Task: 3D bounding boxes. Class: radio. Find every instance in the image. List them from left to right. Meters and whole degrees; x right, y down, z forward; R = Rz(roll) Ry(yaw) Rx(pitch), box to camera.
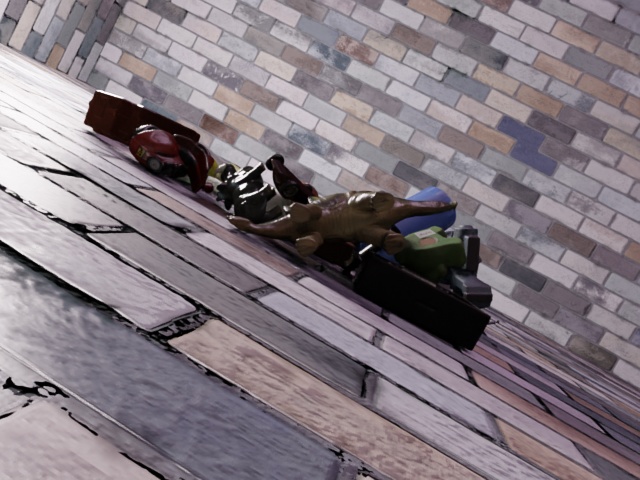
[{"bbox_3d":[0.170,0.100,0.947,0.229,0.073,0.131,29,5,-4],"label":"radio"}]

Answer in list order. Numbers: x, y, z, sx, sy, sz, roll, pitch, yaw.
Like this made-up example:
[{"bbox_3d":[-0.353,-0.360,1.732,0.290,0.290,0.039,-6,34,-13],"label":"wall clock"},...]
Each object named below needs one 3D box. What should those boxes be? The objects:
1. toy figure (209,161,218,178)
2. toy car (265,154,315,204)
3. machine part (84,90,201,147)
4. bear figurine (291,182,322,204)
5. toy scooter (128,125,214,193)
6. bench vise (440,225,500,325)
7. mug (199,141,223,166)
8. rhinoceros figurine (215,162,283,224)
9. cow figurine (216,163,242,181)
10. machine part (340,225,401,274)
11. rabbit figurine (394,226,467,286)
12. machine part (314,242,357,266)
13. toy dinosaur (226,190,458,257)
[{"bbox_3d":[-0.310,-0.194,1.269,0.180,0.082,0.089,29,5,40],"label":"toy figure"},{"bbox_3d":[-0.049,-0.096,1.064,0.089,0.053,0.202,63,13,27],"label":"toy car"},{"bbox_3d":[-0.376,-0.232,1.140,0.201,0.087,0.201,24,4,42],"label":"machine part"},{"bbox_3d":[-0.009,-0.059,1.284,0.195,0.132,0.120,16,-3,-37],"label":"bear figurine"},{"bbox_3d":[-0.267,-0.145,1.022,0.184,0.075,0.135,8,42,-48],"label":"toy scooter"},{"bbox_3d":[0.288,0.076,1.194,0.129,0.223,0.241,-10,7,-19],"label":"bench vise"},{"bbox_3d":[-0.290,-0.188,1.385,0.107,0.081,0.109,40,-1,0],"label":"mug"},{"bbox_3d":[-0.142,-0.089,1.020,0.190,0.112,0.073,57,-6,51],"label":"rhinoceros figurine"},{"bbox_3d":[-0.185,-0.129,1.280,0.127,0.085,0.195,33,3,-45],"label":"cow figurine"},{"bbox_3d":[0.100,0.020,1.061,0.039,0.139,0.084,53,3,-1],"label":"machine part"},{"bbox_3d":[0.212,0.080,1.068,0.159,0.170,0.121,-19,24,-21],"label":"rabbit figurine"},{"bbox_3d":[-0.002,-0.004,1.167,0.179,0.056,0.179,27,6,-3],"label":"machine part"},{"bbox_3d":[0.069,-0.043,0.952,0.471,0.105,0.199,-2,11,-17],"label":"toy dinosaur"}]
